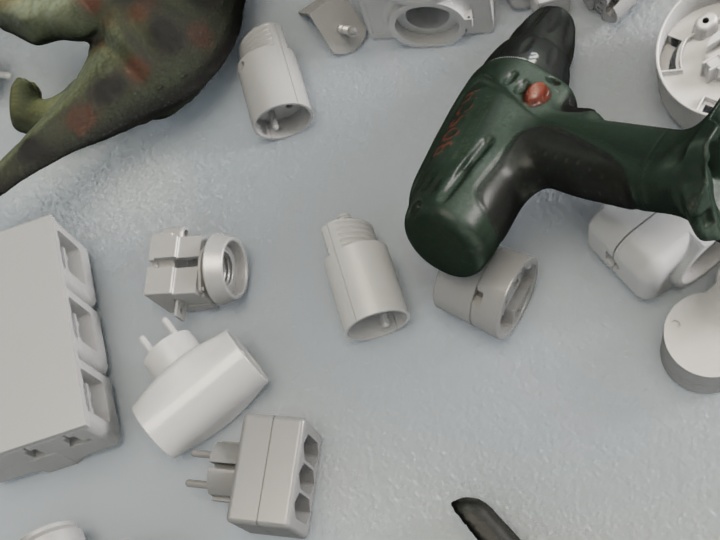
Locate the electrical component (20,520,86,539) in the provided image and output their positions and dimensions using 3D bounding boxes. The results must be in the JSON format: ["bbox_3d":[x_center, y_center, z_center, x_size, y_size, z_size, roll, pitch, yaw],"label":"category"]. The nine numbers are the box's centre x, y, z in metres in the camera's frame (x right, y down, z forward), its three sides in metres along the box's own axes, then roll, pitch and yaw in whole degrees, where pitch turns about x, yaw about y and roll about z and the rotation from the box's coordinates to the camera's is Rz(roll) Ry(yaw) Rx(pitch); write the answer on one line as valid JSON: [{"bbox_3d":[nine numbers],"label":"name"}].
[{"bbox_3d":[-0.183,0.188,0.657,0.045,0.045,0.055,-30,65,-1],"label":"electrical component"}]

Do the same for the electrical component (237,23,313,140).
[{"bbox_3d":[-0.064,-0.138,0.765,0.043,0.043,0.081,-18,66,4],"label":"electrical component"}]

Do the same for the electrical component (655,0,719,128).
[{"bbox_3d":[0.240,-0.135,0.688,0.099,0.064,0.099,-4,68,11],"label":"electrical component"}]

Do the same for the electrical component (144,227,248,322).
[{"bbox_3d":[-0.108,0.001,0.718,0.055,0.048,0.066,-4,67,19],"label":"electrical component"}]

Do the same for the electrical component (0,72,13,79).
[{"bbox_3d":[-0.299,-0.155,0.809,0.077,0.065,0.047,10,71,16],"label":"electrical component"}]

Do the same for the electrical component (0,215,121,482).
[{"bbox_3d":[-0.220,0.053,0.710,0.089,0.061,0.150,-18,66,4],"label":"electrical component"}]

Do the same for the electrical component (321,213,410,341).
[{"bbox_3d":[0.000,0.000,0.696,0.043,0.043,0.081,-19,66,4],"label":"electrical component"}]

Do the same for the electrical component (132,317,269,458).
[{"bbox_3d":[-0.112,0.066,0.690,0.077,0.043,0.079,-39,70,-3],"label":"electrical component"}]

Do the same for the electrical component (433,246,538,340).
[{"bbox_3d":[0.078,0.009,0.670,0.047,0.055,0.055,24,75,23],"label":"electrical component"}]

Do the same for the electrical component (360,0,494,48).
[{"bbox_3d":[0.039,-0.217,0.716,0.089,0.150,0.061,-1,67,12],"label":"electrical component"}]

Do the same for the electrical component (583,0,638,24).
[{"bbox_3d":[0.180,-0.199,0.741,0.040,0.040,0.046,42,87,23],"label":"electrical component"}]

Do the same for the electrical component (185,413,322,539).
[{"bbox_3d":[-0.069,0.124,0.658,0.077,0.047,0.065,3,69,13],"label":"electrical component"}]

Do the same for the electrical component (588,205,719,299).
[{"bbox_3d":[0.196,-0.030,0.660,0.095,0.053,0.059,-38,66,-5],"label":"electrical component"}]

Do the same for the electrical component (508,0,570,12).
[{"bbox_3d":[0.125,-0.223,0.750,0.058,0.057,0.078,-15,63,2],"label":"electrical component"}]

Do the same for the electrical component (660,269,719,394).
[{"bbox_3d":[0.235,0.009,0.625,0.138,0.073,0.052,-41,66,-6],"label":"electrical component"}]
